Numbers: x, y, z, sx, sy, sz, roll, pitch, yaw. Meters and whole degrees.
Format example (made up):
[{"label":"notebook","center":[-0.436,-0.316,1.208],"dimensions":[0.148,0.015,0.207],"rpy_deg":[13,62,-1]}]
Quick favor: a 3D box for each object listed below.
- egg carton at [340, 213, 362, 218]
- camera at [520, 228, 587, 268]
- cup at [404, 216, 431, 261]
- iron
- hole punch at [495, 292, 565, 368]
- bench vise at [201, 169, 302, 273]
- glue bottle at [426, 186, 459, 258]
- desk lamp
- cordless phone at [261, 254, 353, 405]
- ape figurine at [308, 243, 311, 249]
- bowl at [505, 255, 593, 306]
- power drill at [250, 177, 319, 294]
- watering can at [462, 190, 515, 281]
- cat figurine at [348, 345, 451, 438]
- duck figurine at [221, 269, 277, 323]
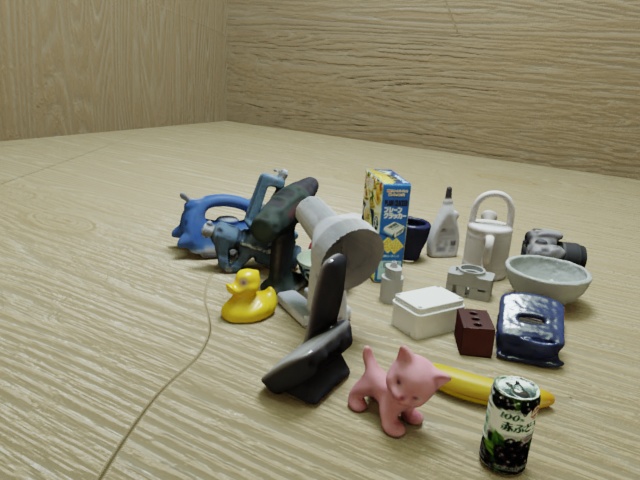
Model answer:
[{"label":"egg carton","center":[0.078,-0.023,1.436],"dimensions":[0.151,0.069,0.107],"rpy_deg":[-12,24,-40]},{"label":"camera","center":[0.541,0.032,1.315],"dimensions":[0.136,0.101,0.143],"rpy_deg":[6,18,5]},{"label":"cup","center":[0.212,-0.004,1.365],"dimensions":[0.091,0.095,0.118],"rpy_deg":[5,18,2]},{"label":"iron","center":[-0.207,-0.045,1.325],"dimensions":[0.259,0.141,0.118],"rpy_deg":[-4,20,-24]},{"label":"hole punch","center":[0.345,0.145,0.936],"dimensions":[0.108,0.091,0.101],"rpy_deg":[8,18,13]},{"label":"bench vise","center":[-0.135,-0.039,1.195],"dimensions":[0.208,0.220,0.121],"rpy_deg":[-6,20,-27]},{"label":"glue bottle","center":[0.303,-0.044,1.381],"dimensions":[0.078,0.173,0.037],"rpy_deg":[-1,19,-15]},{"label":"desk lamp","center":[0.008,0.042,0.984],"dimensions":[0.118,0.213,0.202],"rpy_deg":[-7,21,-29]},{"label":"cordless phone","center":[-0.011,0.116,0.796],"dimensions":[0.094,0.185,0.148],"rpy_deg":[12,19,23]},{"label":"ape figurine","center":[0.012,0.005,1.300],"dimensions":[0.076,0.092,0.078],"rpy_deg":[10,19,18]},{"label":"bowl","center":[0.455,0.090,1.158],"dimensions":[0.167,0.075,0.167],"rpy_deg":[4,18,-1]},{"label":"power drill","center":[-0.064,-0.007,1.130],"dimensions":[0.075,0.208,0.230],"rpy_deg":[10,19,19]},{"label":"watering can","center":[0.376,-0.018,1.281],"dimensions":[0.101,0.194,0.172],"rpy_deg":[1,18,-8]},{"label":"cat figurine","center":[0.099,0.179,0.733],"dimensions":[0.067,0.118,0.127],"rpy_deg":[-13,24,-41]},{"label":"duck figurine","center":[-0.123,0.092,1.009],"dimensions":[0.105,0.086,0.077],"rpy_deg":[-9,22,-36]}]
